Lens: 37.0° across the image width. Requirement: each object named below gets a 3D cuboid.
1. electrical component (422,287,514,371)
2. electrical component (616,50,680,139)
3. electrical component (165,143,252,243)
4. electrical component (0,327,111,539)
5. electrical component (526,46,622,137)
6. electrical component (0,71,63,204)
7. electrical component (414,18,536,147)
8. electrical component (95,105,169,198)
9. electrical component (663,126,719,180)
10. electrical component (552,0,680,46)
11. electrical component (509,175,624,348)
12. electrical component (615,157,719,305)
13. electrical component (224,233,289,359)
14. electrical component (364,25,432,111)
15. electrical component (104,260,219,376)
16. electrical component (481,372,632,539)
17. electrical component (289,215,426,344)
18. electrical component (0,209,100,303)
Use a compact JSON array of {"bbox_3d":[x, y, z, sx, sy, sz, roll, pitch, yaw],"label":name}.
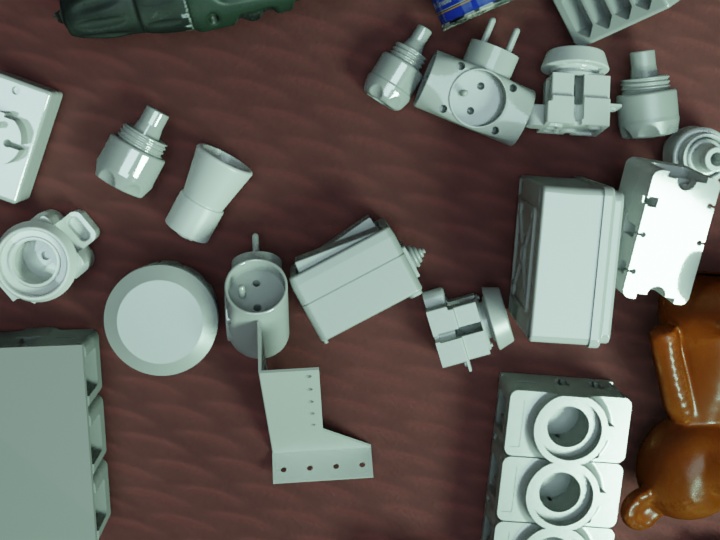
[{"bbox_3d":[0.082,0.040,0.798,0.055,0.048,0.066,-16,99,7],"label":"electrical component"},{"bbox_3d":[0.207,-0.127,0.777,0.043,0.043,0.062,-8,99,-1],"label":"electrical component"},{"bbox_3d":[-0.112,-0.053,0.776,0.044,0.044,0.065,29,102,-7],"label":"electrical component"},{"bbox_3d":[-0.236,0.122,0.786,0.089,0.061,0.150,-2,99,-2],"label":"electrical component"},{"bbox_3d":[0.153,-0.127,0.768,0.066,0.048,0.055,4,85,-2],"label":"electrical component"},{"bbox_3d":[-0.249,-0.092,0.744,0.047,0.075,0.083,20,98,-6],"label":"electrical component"},{"bbox_3d":[0.089,-0.139,0.769,0.077,0.044,0.079,22,98,-5],"label":"electrical component"},{"bbox_3d":[-0.158,-0.086,0.766,0.043,0.043,0.062,29,95,-7],"label":"electrical component"},{"bbox_3d":[0.247,-0.082,0.777,0.043,0.062,0.043,0,99,-3],"label":"electrical component"},{"bbox_3d":[0.192,-0.202,0.754,0.076,0.083,0.047,-36,102,-35],"label":"electrical component"},{"bbox_3d":[0.142,-0.010,0.761,0.056,0.108,0.108,4,99,-1],"label":"electrical component"},{"bbox_3d":[0.205,-0.029,0.750,0.050,0.055,0.089,8,106,-12],"label":"electrical component"},{"bbox_3d":[-0.074,0.013,0.775,0.044,0.077,0.079,-3,62,-4],"label":"electrical component"},{"bbox_3d":[0.031,-0.147,0.770,0.035,0.035,0.061,31,94,-7],"label":"electrical component"},{"bbox_3d":[-0.142,0.033,0.782,0.080,0.051,0.080,0,99,-3],"label":"electrical component"},{"bbox_3d":[0.146,0.160,0.811,0.089,0.061,0.150,5,99,-4],"label":"electrical component"},{"bbox_3d":[0.000,0.000,0.778,0.096,0.061,0.061,-28,99,2],"label":"electrical component"},{"bbox_3d":[-0.227,-0.009,0.768,0.078,0.057,0.058,-38,99,3],"label":"electrical component"}]
